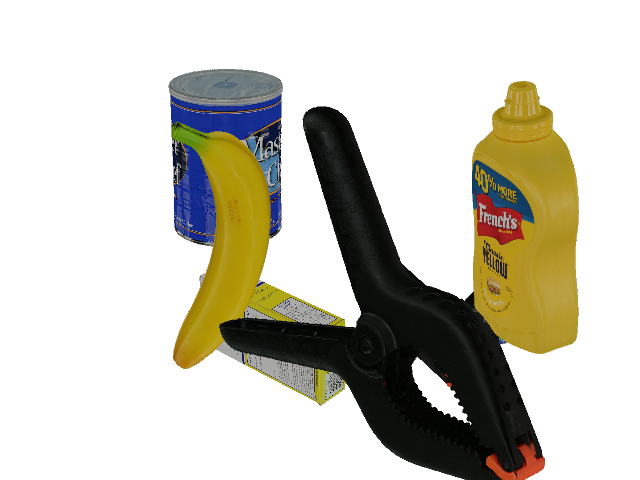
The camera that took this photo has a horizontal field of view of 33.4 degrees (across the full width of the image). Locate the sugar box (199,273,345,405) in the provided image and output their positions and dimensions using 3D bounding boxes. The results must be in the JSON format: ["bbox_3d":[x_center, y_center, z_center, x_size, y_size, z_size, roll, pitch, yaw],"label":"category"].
[{"bbox_3d":[-0.052,0.098,1.141,0.176,0.093,0.048,25,38,36],"label":"sugar box"}]

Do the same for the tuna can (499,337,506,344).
[{"bbox_3d":[0.201,0.072,1.184,0.034,0.086,0.086,-13,-3,13],"label":"tuna can"}]

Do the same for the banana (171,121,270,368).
[{"bbox_3d":[-0.069,0.003,0.736,0.069,0.198,0.037,-4,32,-13],"label":"banana"}]

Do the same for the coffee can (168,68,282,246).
[{"bbox_3d":[-0.086,-0.078,0.988,0.103,0.140,0.103,1,23,-1],"label":"coffee can"}]

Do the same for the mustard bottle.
[{"bbox_3d":[0.145,-0.021,0.762,0.058,0.192,0.096,-15,29,-18],"label":"mustard bottle"}]

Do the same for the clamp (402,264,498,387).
[{"bbox_3d":[0.126,0.068,0.952,0.120,0.039,0.171,-5,33,-3],"label":"clamp"}]

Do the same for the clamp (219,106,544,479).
[{"bbox_3d":[0.034,0.040,0.550,0.036,0.165,0.210,-15,42,-44],"label":"clamp"}]
